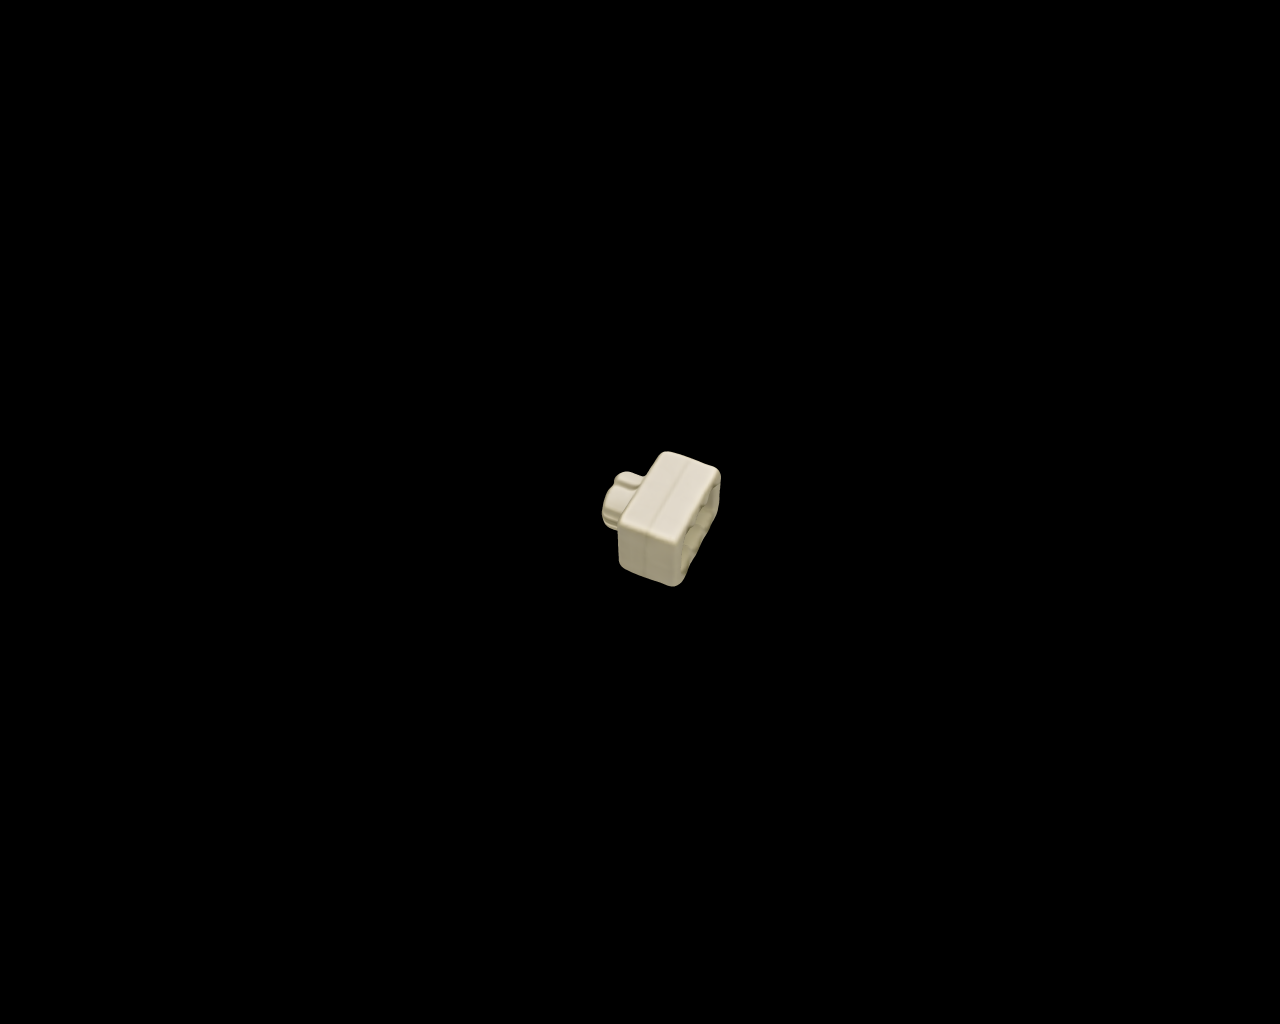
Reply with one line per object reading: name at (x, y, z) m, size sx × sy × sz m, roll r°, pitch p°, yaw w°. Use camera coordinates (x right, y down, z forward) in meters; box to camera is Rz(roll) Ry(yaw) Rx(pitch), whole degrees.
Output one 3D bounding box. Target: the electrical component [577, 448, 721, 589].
electrical component at (0.001, -0.003, 0.650) m, size 0.077 × 0.066 × 0.047 m, roll 21°, pitch -36°, yaw 16°
